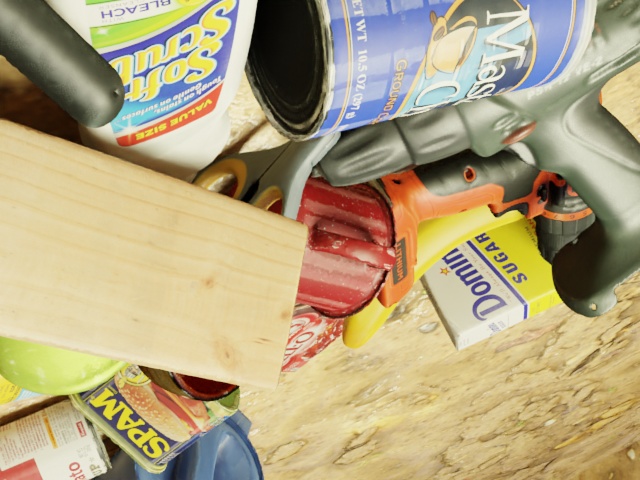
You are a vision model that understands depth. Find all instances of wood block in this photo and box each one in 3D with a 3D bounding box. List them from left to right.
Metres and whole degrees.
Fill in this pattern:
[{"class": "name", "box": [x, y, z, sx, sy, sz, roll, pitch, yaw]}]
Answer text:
[{"class": "wood block", "box": [-0.116, 0.008, 0.510, 0.205, 0.090, 0.091, 18, 169, -39]}]

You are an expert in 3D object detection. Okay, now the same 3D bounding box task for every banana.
[{"class": "banana", "box": [0.091, 0.011, 0.837, 0.198, 0.069, 0.037, -32, -163, 0]}]

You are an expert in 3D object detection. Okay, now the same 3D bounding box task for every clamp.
[{"class": "clamp", "box": [-0.151, -0.104, 0.377, 0.120, 0.039, 0.171, 4, 146, 23]}]

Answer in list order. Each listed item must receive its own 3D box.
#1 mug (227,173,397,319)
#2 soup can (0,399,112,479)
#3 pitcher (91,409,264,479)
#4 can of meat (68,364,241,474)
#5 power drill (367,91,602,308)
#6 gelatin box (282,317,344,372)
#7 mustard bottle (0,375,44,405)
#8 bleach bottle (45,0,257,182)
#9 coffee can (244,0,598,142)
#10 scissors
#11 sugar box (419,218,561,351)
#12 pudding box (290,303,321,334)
[{"class": "mug", "box": [-0.004, 0.001, 0.668, 0.081, 0.117, 0.093, 15, 91, -41]}, {"class": "soup can", "box": [-0.225, 0.171, 0.848, 0.102, 0.068, 0.068, -21, 155, -12]}, {"class": "pitcher", "box": [-0.164, 0.259, 1.029, 0.149, 0.145, 0.243, 11, 142, -35]}, {"class": "can of meat", "box": [-0.121, 0.111, 0.795, 0.084, 0.102, 0.057, -38, -163, 19]}, {"class": "power drill", "box": [0.117, -0.021, 0.767, 0.187, 0.057, 0.184, -23, 136, -10]}, {"class": "gelatin box", "box": [-0.024, 0.082, 0.908, 0.089, 0.030, 0.073, -41, 151, 30]}, {"class": "mustard bottle", "box": [-0.201, 0.078, 0.693, 0.191, 0.058, 0.096, -9, 158, -34]}, {"class": "bleach bottle", "box": [-0.069, -0.095, 0.477, 0.102, 0.068, 0.251, -20, 157, -11]}, {"class": "coffee can", "box": [0.042, -0.110, 0.502, 0.140, 0.103, 0.103, -15, 153, -22]}, {"class": "scissors", "box": [-0.016, -0.062, 0.626, 0.016, 0.096, 0.202, 35, 86, -49]}, {"class": "sugar box", "box": [0.171, 0.011, 0.881, 0.176, 0.093, 0.048, -25, 155, -4]}, {"class": "pudding box", "box": [-0.041, 0.045, 0.807, 0.090, 0.039, 0.113, -32, 156, 12]}]
